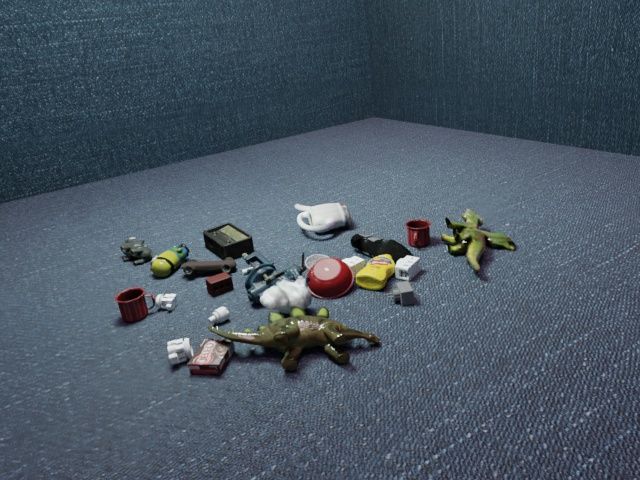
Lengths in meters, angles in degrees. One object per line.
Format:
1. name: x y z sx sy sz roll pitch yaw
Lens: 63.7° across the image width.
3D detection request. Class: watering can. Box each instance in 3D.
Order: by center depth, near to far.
1. watering can: 0.007 -0.111 2.209 0.225 0.102 0.353 -9 23 -8

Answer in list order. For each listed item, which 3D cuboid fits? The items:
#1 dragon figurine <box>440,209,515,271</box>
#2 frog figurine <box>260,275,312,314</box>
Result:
1. dragon figurine: 0.572 0.000 1.818 0.243 0.119 0.419 -1 31 -8
2. frog figurine: -0.103 0.181 1.528 0.137 0.120 0.162 9 24 19
